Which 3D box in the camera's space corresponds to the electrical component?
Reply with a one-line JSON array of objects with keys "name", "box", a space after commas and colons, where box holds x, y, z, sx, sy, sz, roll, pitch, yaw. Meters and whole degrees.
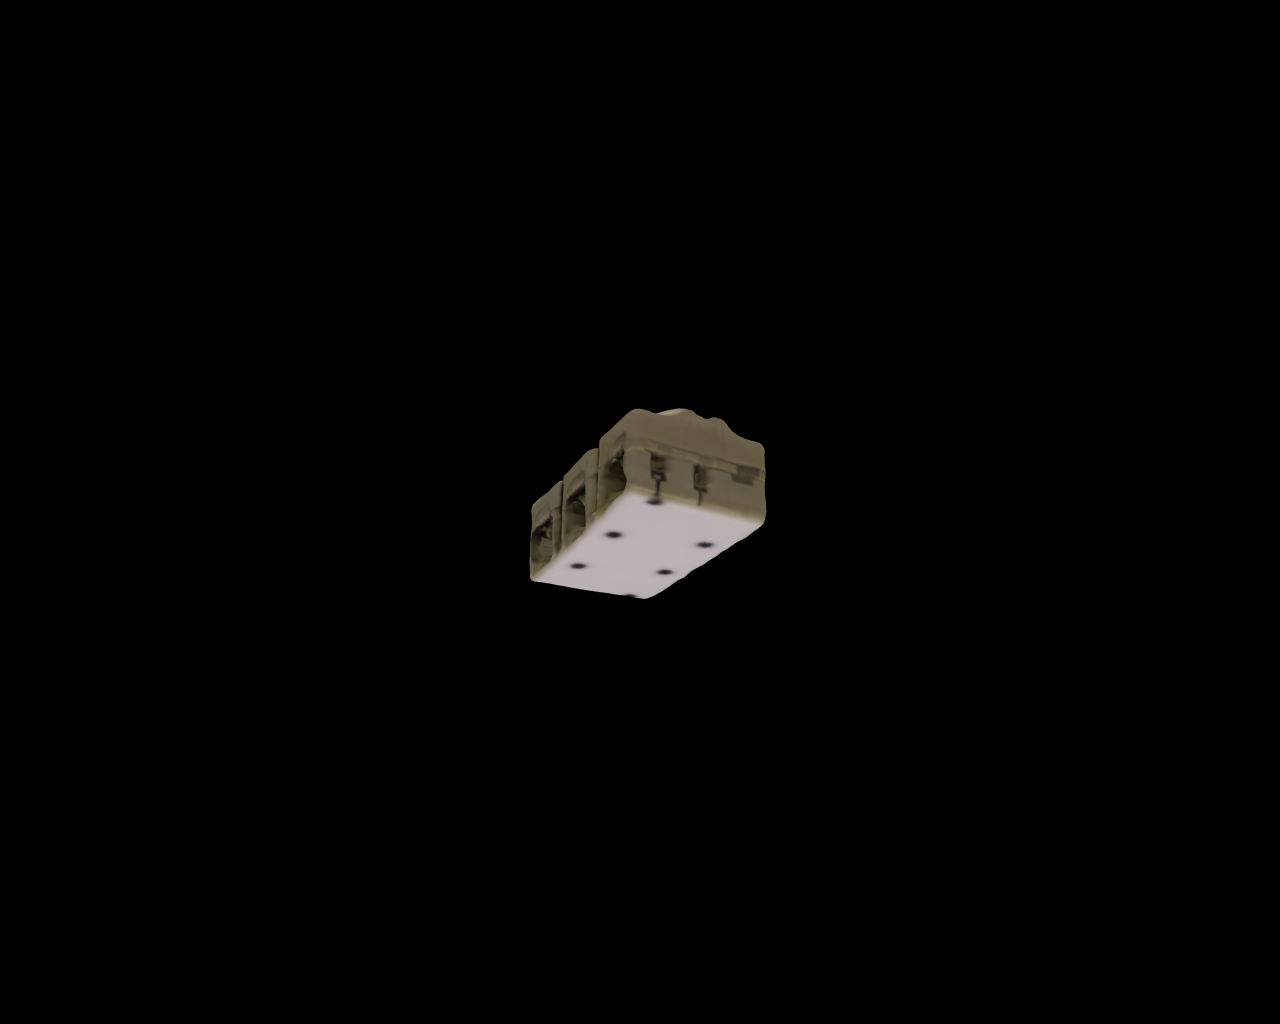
[{"name": "electrical component", "box": [0.001, -0.003, 0.650, 0.089, 0.062, 0.150, 12, -27, -25]}]
